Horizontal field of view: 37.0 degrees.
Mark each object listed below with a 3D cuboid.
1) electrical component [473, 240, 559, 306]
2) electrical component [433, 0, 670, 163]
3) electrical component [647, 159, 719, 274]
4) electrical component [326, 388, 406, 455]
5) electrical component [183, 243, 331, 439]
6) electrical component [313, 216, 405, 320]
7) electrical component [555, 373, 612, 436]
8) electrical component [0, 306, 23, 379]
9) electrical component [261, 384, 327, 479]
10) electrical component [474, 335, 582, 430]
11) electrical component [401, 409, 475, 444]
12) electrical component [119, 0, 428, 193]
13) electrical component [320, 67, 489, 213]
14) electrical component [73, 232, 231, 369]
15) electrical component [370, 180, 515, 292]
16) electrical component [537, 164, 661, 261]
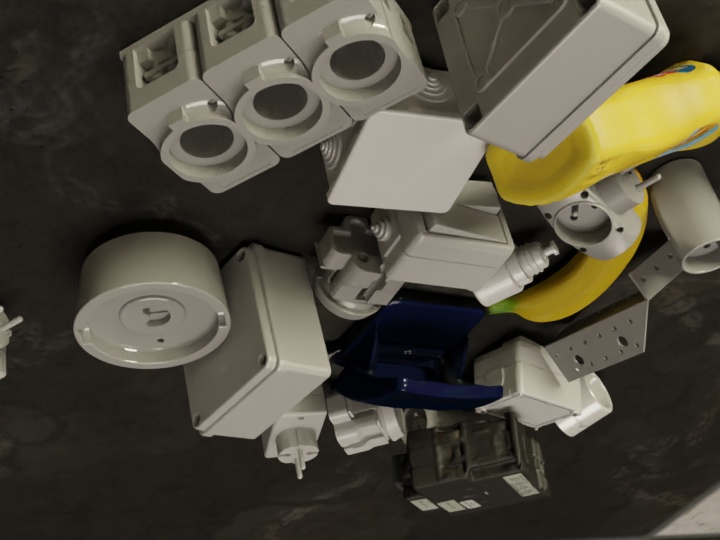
[{"bbox_3d":[0.119,-0.002,0.850,0.078,0.040,0.040,-26,144,20],"label":"electrical component"},{"bbox_3d":[0.100,-0.135,0.590,0.056,0.108,0.109,17,136,-32],"label":"electrical component"},{"bbox_3d":[0.258,-0.034,0.817,0.043,0.077,0.079,-28,144,21],"label":"electrical component"},{"bbox_3d":[0.008,0.134,0.996,0.057,0.058,0.078,-15,146,9],"label":"electrical component"},{"bbox_3d":[-0.082,0.055,0.805,0.056,0.108,0.109,14,138,-38],"label":"electrical component"},{"bbox_3d":[0.000,0.000,0.799,0.078,0.058,0.057,9,138,-28],"label":"electrical component"},{"bbox_3d":[0.215,0.128,1.059,0.047,0.055,0.055,-35,140,23],"label":"electrical component"},{"bbox_3d":[-0.281,0.047,0.781,0.077,0.047,0.066,-26,144,19],"label":"electrical component"},{"bbox_3d":[-0.059,0.151,0.981,0.047,0.075,0.083,-2,144,-15],"label":"electrical component"},{"bbox_3d":[0.160,0.105,0.995,0.096,0.061,0.062,20,148,-31],"label":"electrical component"},{"bbox_3d":[0.084,0.158,1.067,0.081,0.043,0.043,14,137,-34],"label":"electrical component"},{"bbox_3d":[-0.049,-0.112,0.615,0.150,0.061,0.089,-25,144,17],"label":"electrical component"},{"bbox_3d":[0.029,-0.085,0.692,0.100,0.048,0.099,3,143,-22],"label":"electrical component"},{"bbox_3d":[-0.149,0.017,0.768,0.108,0.060,0.108,-7,144,-5],"label":"electrical component"},{"bbox_3d":[0.054,-0.030,0.768,0.096,0.061,0.061,7,141,-27],"label":"electrical component"},{"bbox_3d":[0.174,-0.054,0.762,0.077,0.044,0.079,40,130,-23],"label":"electrical component"}]
